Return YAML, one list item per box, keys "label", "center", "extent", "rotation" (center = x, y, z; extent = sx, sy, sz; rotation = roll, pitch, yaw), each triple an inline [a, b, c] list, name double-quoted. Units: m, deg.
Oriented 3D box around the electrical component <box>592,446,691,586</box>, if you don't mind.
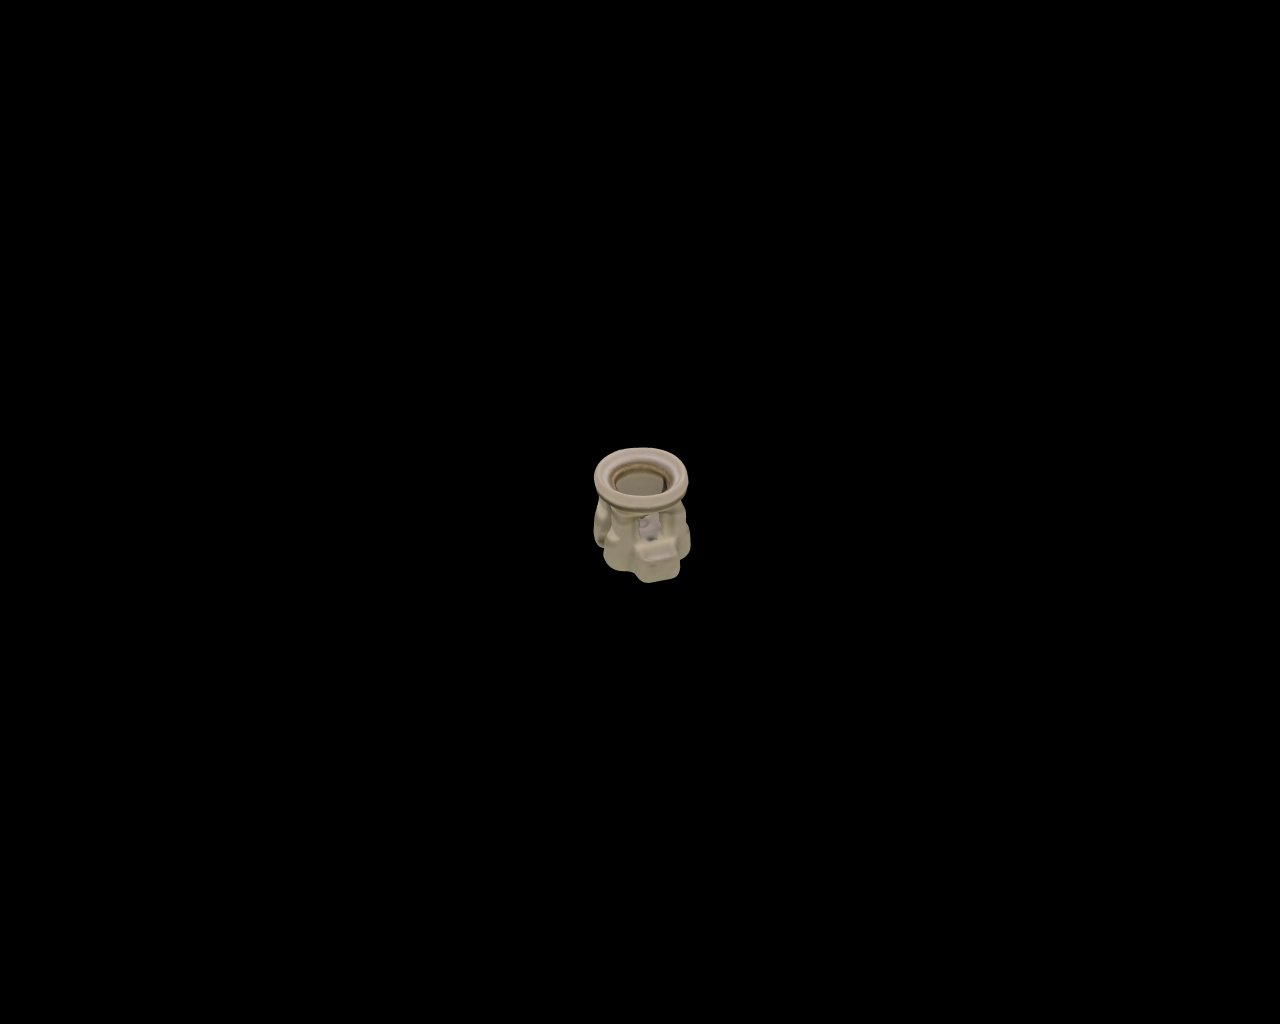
- label: "electrical component"
  center: [0.001, -0.003, 0.650]
  extent: [0.058, 0.056, 0.078]
  rotation: [-11, 39, -14]
